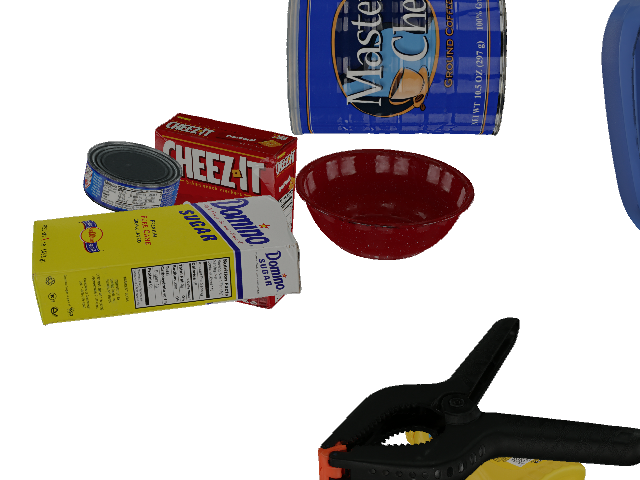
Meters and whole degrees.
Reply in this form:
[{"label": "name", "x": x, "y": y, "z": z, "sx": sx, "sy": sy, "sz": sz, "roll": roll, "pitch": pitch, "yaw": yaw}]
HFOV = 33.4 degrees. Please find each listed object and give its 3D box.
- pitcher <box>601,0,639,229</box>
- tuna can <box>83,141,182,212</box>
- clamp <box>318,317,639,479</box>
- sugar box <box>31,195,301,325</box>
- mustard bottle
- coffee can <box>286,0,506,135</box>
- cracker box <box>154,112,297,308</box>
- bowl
[{"label": "pitcher", "x": 0.239, "y": -0.051, "z": 0.602, "sx": 0.149, "sy": 0.243, "sz": 0.145, "roll": -4, "pitch": 22, "yaw": 15}, {"label": "tuna can", "x": -0.169, "y": -0.056, "z": 0.962, "sx": 0.086, "sy": 0.034, "sz": 0.086, "roll": 13, "pitch": 26, "yaw": -7}, {"label": "clamp", "x": 0.092, "y": 0.118, "z": 0.730, "sx": 0.209, "sy": 0.036, "sz": 0.165, "roll": -11, "pitch": 30, "yaw": -14}, {"label": "sugar box", "x": -0.108, "y": 0.010, "z": 0.743, "sx": 0.176, "sy": 0.048, "sz": 0.093, "roll": -9, "pitch": 27, "yaw": -10}, {"label": "mustard bottle", "x": 0.145, "y": 0.202, "z": 1.001, "sx": 0.096, "sy": 0.058, "sz": 0.192, "roll": -16, "pitch": 25, "yaw": -35}, {"label": "coffee can", "x": 0.051, "y": -0.123, "z": 0.728, "sx": 0.140, "sy": 0.103, "sz": 0.103, "roll": 1, "pitch": 0, "yaw": 3}, {"label": "cracker box", "x": -0.120, "y": -0.034, "z": 1.318, "sx": 0.164, "sy": 0.214, "sz": 0.072, "roll": 13, "pitch": 29, "yaw": 18}, {"label": "bowl", "x": 0.057, "y": -0.027, "z": 0.971, "sx": 0.162, "sy": 0.055, "sz": 0.162, "roll": 2, "pitch": 28, "yaw": -1}]
